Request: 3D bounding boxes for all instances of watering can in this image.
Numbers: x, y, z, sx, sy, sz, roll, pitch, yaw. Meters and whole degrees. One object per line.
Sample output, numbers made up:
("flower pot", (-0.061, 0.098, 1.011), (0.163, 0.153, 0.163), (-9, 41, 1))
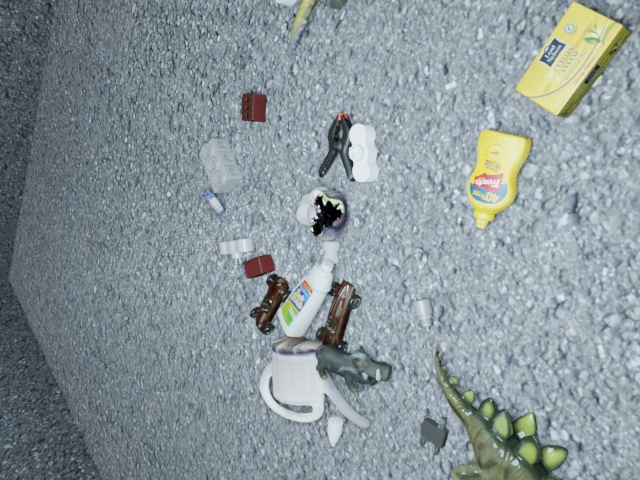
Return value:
("watering can", (-0.024, 0.374, 1.367), (0.347, 0.104, 0.224), (-3, 89, 33))

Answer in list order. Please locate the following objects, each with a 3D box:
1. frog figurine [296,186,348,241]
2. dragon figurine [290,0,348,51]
("frog figurine", (0.004, -0.066, 1.320), (0.159, 0.123, 0.137), (176, 77, -79))
("dragon figurine", (-0.002, -0.696, 1.274), (0.403, 0.122, 0.248), (-47, 46, 33))
